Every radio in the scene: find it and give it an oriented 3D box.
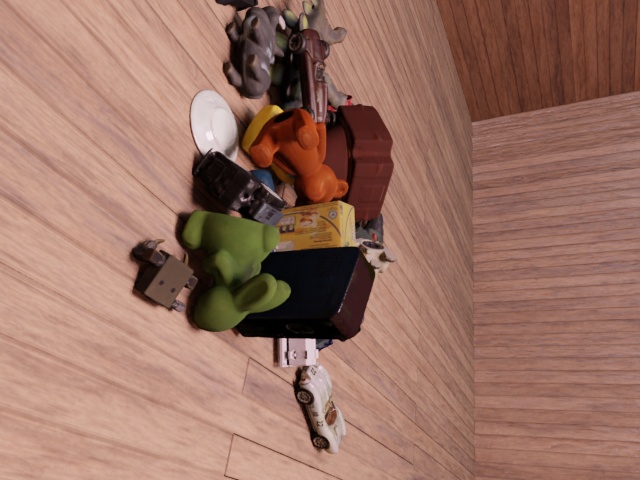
[{"bbox_3d":[-0.038,0.085,0.848,0.073,0.230,0.131,54,42,-41],"label":"radio"}]

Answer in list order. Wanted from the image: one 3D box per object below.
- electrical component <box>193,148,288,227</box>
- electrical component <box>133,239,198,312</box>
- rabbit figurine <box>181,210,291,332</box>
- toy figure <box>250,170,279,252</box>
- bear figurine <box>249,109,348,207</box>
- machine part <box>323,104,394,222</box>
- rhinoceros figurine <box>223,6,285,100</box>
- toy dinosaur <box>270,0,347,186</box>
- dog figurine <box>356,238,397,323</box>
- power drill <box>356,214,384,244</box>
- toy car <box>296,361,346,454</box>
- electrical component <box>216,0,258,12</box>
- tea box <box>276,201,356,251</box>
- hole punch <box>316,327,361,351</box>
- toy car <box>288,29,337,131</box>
[{"bbox_3d":[-0.116,-0.073,0.834,0.058,0.134,0.114,-53,148,6],"label":"electrical component"},{"bbox_3d":[-0.207,0.045,0.718,0.078,0.045,0.102,-60,143,-7],"label":"electrical component"},{"bbox_3d":[-0.123,0.056,0.795,0.121,0.159,0.170,30,73,-71],"label":"rabbit figurine"},{"bbox_3d":[-0.103,-0.043,0.933,0.064,0.058,0.154,4,79,-45],"label":"toy figure"},{"bbox_3d":[-0.029,-0.120,0.927,0.132,0.120,0.195,-87,158,-56],"label":"bear figurine"},{"bbox_3d":[0.067,-0.153,1.081,0.202,0.087,0.200,-105,-160,-45],"label":"machine part"},{"bbox_3d":[-0.110,-0.347,0.971,0.112,0.073,0.190,35,54,-51],"label":"rhinoceros figurine"},{"bbox_3d":[-0.035,-0.335,1.111,0.198,0.105,0.471,9,81,-57],"label":"toy dinosaur"},{"bbox_3d":[0.089,0.105,1.241,0.172,0.121,0.190,-20,130,-52],"label":"dog figurine"},{"bbox_3d":[0.105,-0.024,1.369,0.207,0.086,0.232,61,35,-53],"label":"power drill"},{"bbox_3d":[0.004,0.336,1.078,0.073,0.056,0.201,-52,131,-56],"label":"toy car"},{"bbox_3d":[-0.159,-0.448,0.929,0.119,0.048,0.074,-14,96,-66],"label":"electrical component"},{"bbox_3d":[-0.025,-0.009,0.964,0.068,0.170,0.098,16,71,-63],"label":"tea box"},{"bbox_3d":[0.008,0.169,1.116,0.116,0.092,0.142,58,25,12],"label":"hole punch"},{"bbox_3d":[-0.009,-0.295,1.012,0.089,0.053,0.202,-6,90,-56],"label":"toy car"}]
